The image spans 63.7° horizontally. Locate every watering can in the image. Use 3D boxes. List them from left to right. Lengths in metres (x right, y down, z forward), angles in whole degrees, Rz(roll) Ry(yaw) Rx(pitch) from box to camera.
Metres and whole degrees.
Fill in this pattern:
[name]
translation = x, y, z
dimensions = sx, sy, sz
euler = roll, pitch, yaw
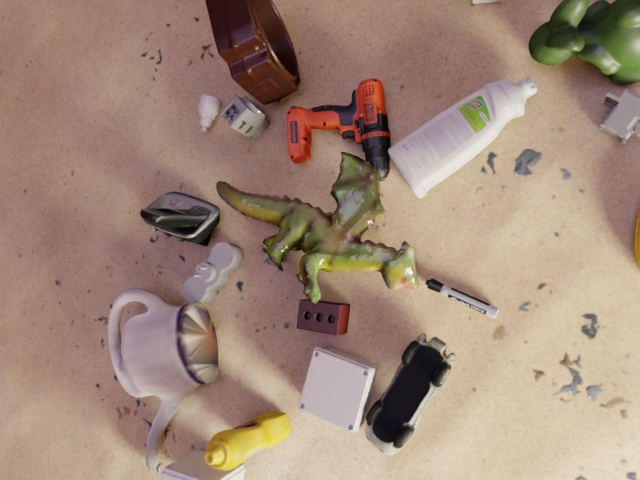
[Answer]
[watering can]
translation = -0.289, 0.253, 0.978
dimensions = 0.223, 0.104, 0.348
euler = -16, 89, 20

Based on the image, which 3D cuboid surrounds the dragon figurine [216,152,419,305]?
[dragon figurine]
translation = 0.003, -0.045, 0.901
dimensions = 0.242, 0.121, 0.415
euler = -46, 70, 5
